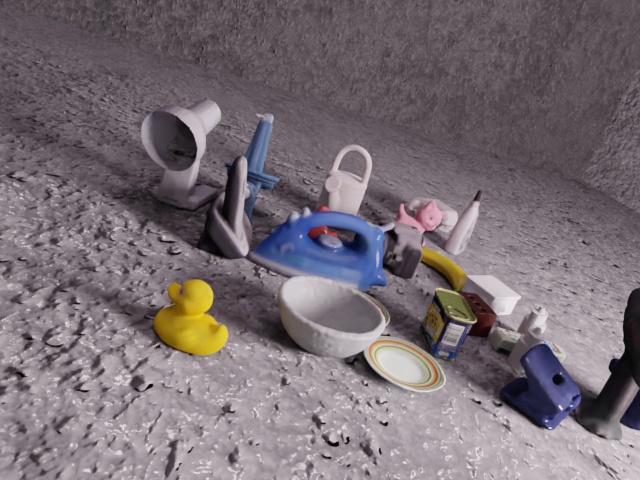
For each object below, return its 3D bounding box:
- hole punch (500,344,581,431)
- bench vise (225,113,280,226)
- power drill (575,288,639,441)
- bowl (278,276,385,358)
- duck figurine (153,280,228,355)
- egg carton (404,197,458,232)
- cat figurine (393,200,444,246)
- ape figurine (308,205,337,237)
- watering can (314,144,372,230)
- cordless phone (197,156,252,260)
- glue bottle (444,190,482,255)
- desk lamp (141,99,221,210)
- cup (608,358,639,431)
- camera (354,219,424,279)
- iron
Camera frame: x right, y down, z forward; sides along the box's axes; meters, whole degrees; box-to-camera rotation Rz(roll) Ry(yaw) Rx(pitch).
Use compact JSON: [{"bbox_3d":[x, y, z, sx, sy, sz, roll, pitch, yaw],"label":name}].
[{"bbox_3d":[0.355,0.225,0.894,0.100,0.091,0.109,33,25,32],"label":"hole punch"},{"bbox_3d":[-0.130,-0.145,1.193,0.122,0.220,0.207,10,23,-22],"label":"bench vise"},{"bbox_3d":[0.485,0.199,0.907,0.075,0.208,0.230,23,22,9],"label":"power drill"},{"bbox_3d":[0.008,0.126,0.859,0.167,0.075,0.167,17,22,-7],"label":"bowl"},{"bbox_3d":[-0.166,0.097,0.764,0.104,0.086,0.078,25,22,15],"label":"duck figurine"},{"bbox_3d":[0.309,-0.069,1.593,0.151,0.069,0.107,3,27,-36],"label":"egg carton"},{"bbox_3d":[0.248,-0.053,1.436,0.128,0.118,0.067,16,22,-9],"label":"cat figurine"},{"bbox_3d":[0.000,-0.028,1.198,0.076,0.092,0.077,-1,29,-41],"label":"ape figurine"},{"bbox_3d":[0.060,-0.128,1.350,0.101,0.194,0.173,18,21,-3],"label":"watering can"},{"bbox_3d":[-0.151,-0.071,1.044,0.094,0.185,0.147,16,22,-9],"label":"cordless phone"},{"bbox_3d":[0.372,-0.047,1.451,0.037,0.173,0.078,30,24,26],"label":"glue bottle"},{"bbox_3d":[-0.271,-0.175,1.153,0.118,0.213,0.203,22,22,7],"label":"desk lamp"},{"bbox_3d":[0.525,0.260,0.952,0.117,0.095,0.092,30,24,25],"label":"cup"},{"bbox_3d":[0.142,0.002,1.236,0.137,0.101,0.143,12,23,-18],"label":"camera"},{"bbox_3d":[0.010,0.004,1.062,0.259,0.141,0.118,13,22,-15],"label":"iron"}]
